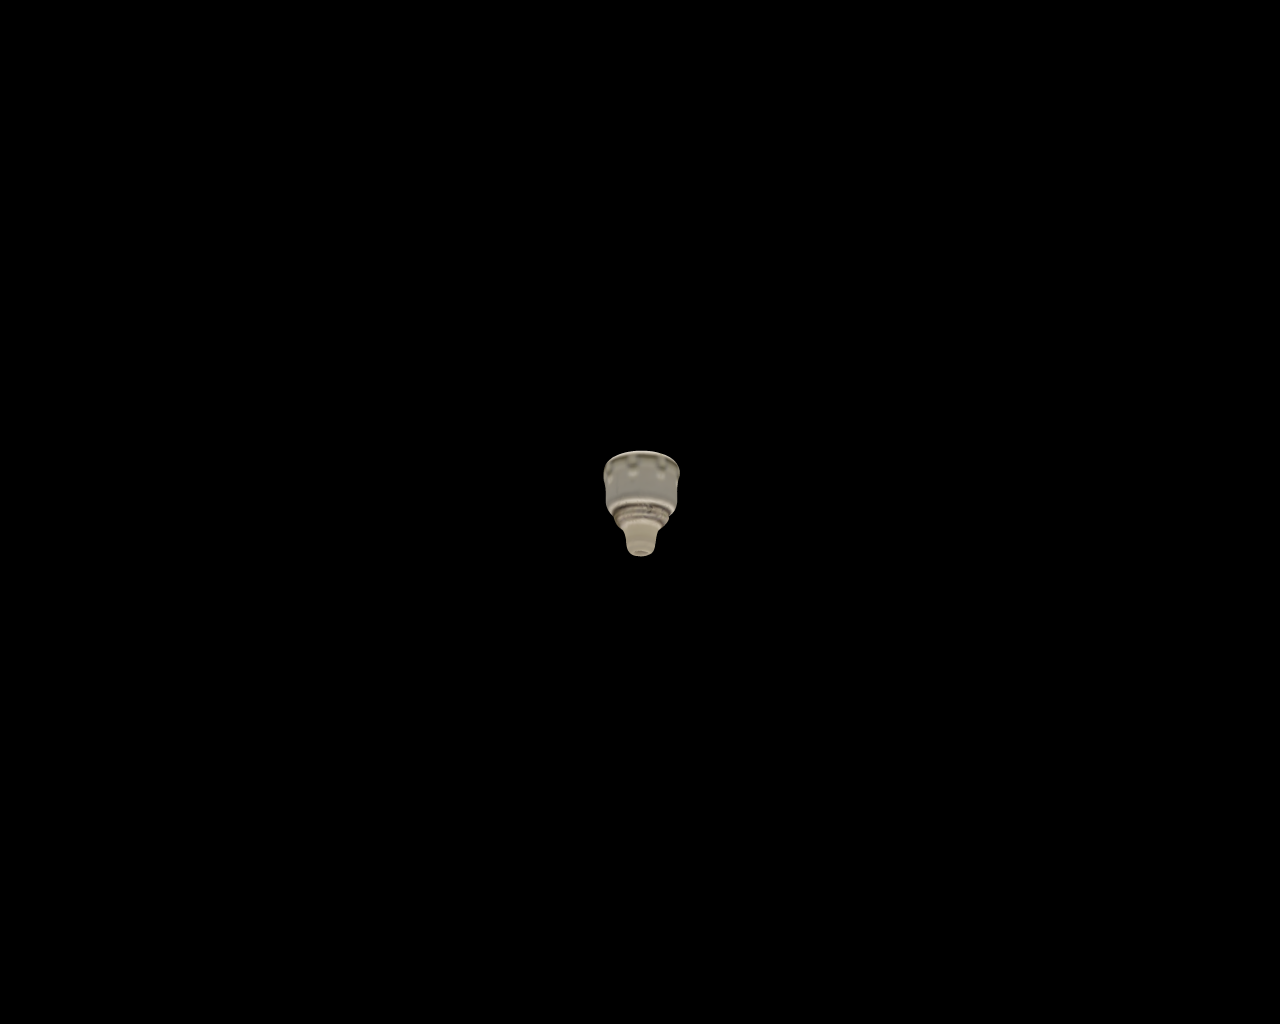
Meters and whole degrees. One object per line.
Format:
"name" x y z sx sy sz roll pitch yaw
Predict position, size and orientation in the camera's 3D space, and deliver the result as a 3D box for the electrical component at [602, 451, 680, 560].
"electrical component" 0.001 -0.003 0.650 0.048 0.062 0.048 0 -22 0
